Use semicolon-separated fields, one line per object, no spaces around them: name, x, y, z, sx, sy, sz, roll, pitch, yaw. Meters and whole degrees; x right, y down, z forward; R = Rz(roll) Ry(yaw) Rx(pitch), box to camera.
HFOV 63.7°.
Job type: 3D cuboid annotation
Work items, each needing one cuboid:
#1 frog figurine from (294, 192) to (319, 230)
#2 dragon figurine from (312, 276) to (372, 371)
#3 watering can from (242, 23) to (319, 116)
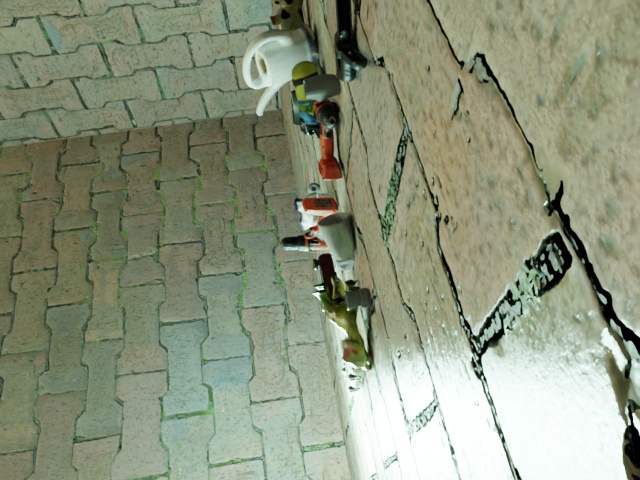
frog figurine;0.005;-0.085;1.686;0.160;0.123;0.136;12;105;46
dragon figurine;0.073;0.224;1.341;0.411;0.122;0.243;-34;-73;-85
watering can;-0.113;-0.490;1.476;0.105;0.225;0.342;61;170;14
